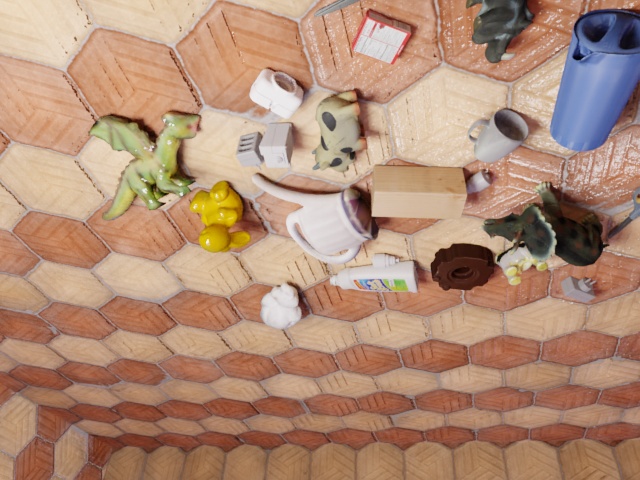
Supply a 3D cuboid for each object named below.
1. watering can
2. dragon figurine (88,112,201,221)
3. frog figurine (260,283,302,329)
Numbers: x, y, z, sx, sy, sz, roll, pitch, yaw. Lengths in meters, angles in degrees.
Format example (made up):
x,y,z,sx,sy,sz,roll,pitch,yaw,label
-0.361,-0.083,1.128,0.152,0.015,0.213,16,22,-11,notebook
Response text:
x,y,z,sx,sy,sz,roll,pitch,yaw,label
0.004,-0.064,1.277,0.222,0.106,0.342,-22,125,27,watering can
-0.431,-0.183,1.198,0.408,0.125,0.239,-18,118,23,dragon figurine
-0.114,0.209,1.610,0.137,0.125,0.157,37,146,-7,frog figurine
